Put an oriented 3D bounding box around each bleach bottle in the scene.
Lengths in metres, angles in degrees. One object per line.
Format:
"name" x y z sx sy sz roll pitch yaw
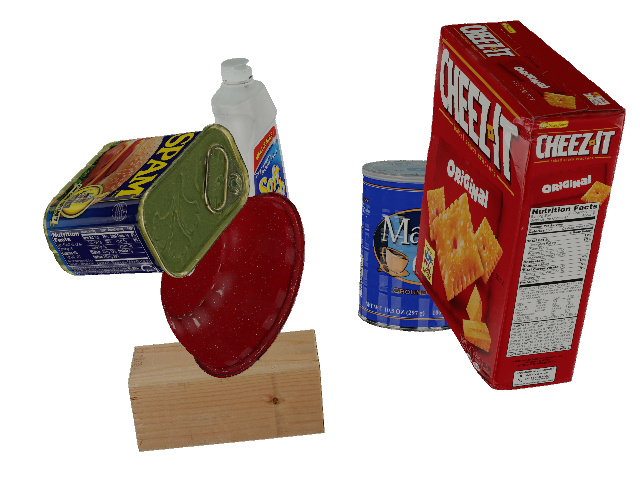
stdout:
"bleach bottle" -0.078 -0.063 1.116 0.068 0.251 0.102 9 29 29

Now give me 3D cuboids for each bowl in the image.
"bowl" -0.083 0.028 0.871 0.055 0.162 0.162 22 -13 -34

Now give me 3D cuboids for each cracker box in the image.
"cracker box" 0.130 -0.027 0.760 0.072 0.214 0.164 -7 32 -14

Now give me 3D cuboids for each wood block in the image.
"wood block" -0.103 0.167 1.195 0.206 0.091 0.090 -5 23 -2

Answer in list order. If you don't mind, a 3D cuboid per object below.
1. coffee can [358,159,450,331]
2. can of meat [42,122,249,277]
"coffee can" 0.087 0.002 0.979 0.103 0.140 0.103 1 12 0
"can of meat" -0.105 -0.023 0.640 0.084 0.057 0.102 -3 35 32
